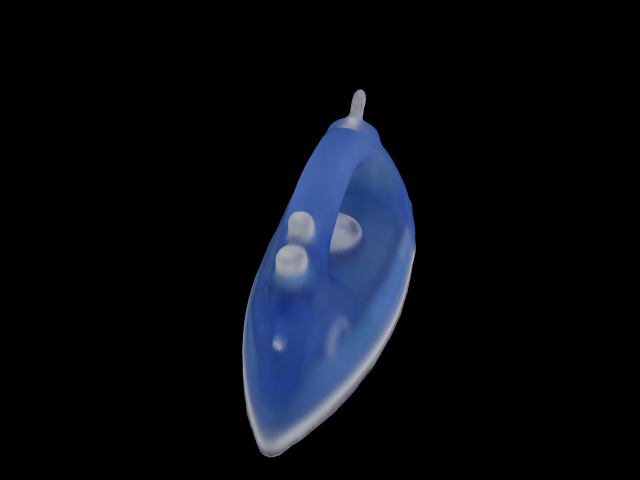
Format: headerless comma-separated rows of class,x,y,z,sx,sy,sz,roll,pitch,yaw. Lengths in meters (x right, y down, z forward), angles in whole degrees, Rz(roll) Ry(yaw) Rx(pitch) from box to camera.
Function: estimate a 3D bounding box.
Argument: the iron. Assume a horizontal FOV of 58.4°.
iron,0.004,0.001,0.400,0.118,0.141,0.258,8,35,12
